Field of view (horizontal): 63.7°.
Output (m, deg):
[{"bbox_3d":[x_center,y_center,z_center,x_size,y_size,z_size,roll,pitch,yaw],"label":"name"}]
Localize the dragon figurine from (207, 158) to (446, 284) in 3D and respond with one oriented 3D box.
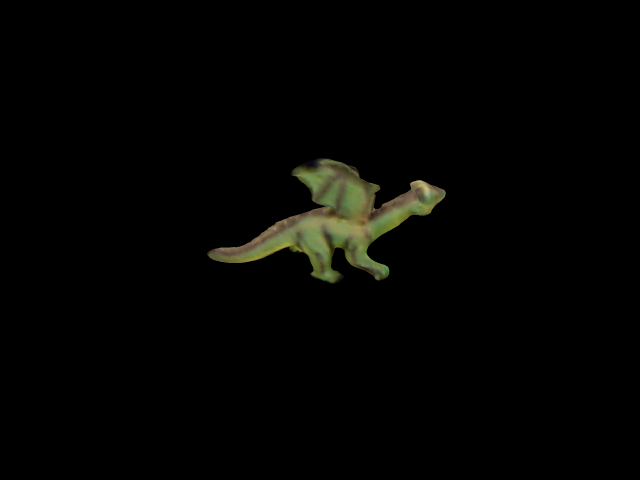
[{"bbox_3d":[0.003,-0.043,0.850,0.410,0.237,0.125,-2,44,-2],"label":"dragon figurine"}]
